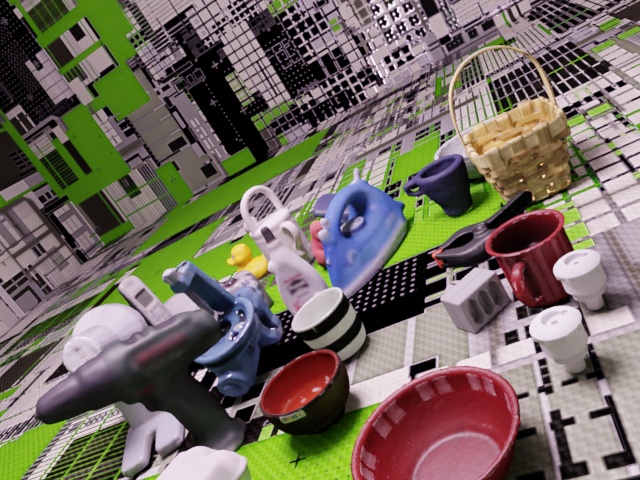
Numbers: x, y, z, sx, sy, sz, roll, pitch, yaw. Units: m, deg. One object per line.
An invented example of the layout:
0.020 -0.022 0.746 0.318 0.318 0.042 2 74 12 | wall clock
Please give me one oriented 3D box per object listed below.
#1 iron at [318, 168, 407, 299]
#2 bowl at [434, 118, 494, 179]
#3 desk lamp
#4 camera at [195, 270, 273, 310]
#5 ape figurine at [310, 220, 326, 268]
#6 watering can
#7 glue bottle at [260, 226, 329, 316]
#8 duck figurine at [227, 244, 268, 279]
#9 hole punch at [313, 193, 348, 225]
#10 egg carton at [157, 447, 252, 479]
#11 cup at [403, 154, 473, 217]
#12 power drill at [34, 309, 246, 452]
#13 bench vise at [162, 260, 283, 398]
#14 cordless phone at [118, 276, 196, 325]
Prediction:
0.055 -0.019 1.019 0.118 0.142 0.259 -18 22 37 | iron
0.309 -0.166 1.096 0.167 0.075 0.167 -29 18 10 | bowl
-0.304 0.212 0.884 0.118 0.214 0.203 -34 17 -5 | desk lamp
-0.185 0.113 1.141 0.143 0.101 0.136 -34 17 -6 | camera
0.010 0.004 1.117 0.078 0.092 0.076 -39 19 -19 | ape figurine
-0.104 -0.023 1.214 0.172 0.194 0.101 -19 22 37 | watering can
-0.051 0.050 0.960 0.078 0.173 0.037 -30 18 7 | glue bottle
-0.164 0.046 1.310 0.104 0.086 0.077 -25 19 21 | duck figurine
0.050 -0.065 1.238 0.101 0.091 0.109 -24 19 25 | hole punch
-0.146 0.296 0.626 0.107 0.069 0.150 -14 25 45 | egg carton
0.213 -0.084 1.003 0.117 0.095 0.092 -24 19 24 | cup
-0.199 0.207 0.725 0.230 0.209 0.075 -41 20 -27 | power drill
-0.161 0.112 0.901 0.121 0.220 0.207 -30 18 6 | bench vise
-0.316 0.131 1.172 0.094 0.185 0.148 -22 20 29 | cordless phone
